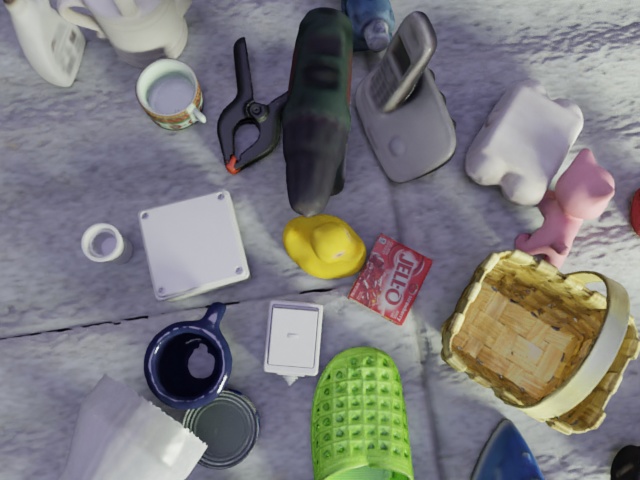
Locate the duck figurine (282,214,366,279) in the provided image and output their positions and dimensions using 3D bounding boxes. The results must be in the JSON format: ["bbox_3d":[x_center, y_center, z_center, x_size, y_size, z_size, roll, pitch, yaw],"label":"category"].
[{"bbox_3d":[0.006,0.002,0.667,0.104,0.086,0.077,22,80,3],"label":"duck figurine"}]

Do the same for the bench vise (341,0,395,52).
[{"bbox_3d":[0.061,-0.336,0.660,0.121,0.220,0.207,-28,82,-6],"label":"bench vise"}]

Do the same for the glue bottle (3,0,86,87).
[{"bbox_3d":[-0.325,-0.247,0.658,0.037,0.173,0.078,14,80,2],"label":"glue bottle"}]

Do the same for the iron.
[{"bbox_3d":[0.213,0.326,0.588,0.118,0.141,0.258,2,80,-1],"label":"iron"}]

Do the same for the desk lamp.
[{"bbox_3d":[-0.199,0.235,0.557,0.118,0.213,0.203,33,81,5],"label":"desk lamp"}]

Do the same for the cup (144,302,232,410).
[{"bbox_3d":[-0.133,0.125,0.638,0.091,0.095,0.118,25,80,3],"label":"cup"}]

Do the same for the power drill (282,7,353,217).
[{"bbox_3d":[-0.002,-0.117,0.626,0.075,0.208,0.230,4,80,0],"label":"power drill"}]

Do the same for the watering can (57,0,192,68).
[{"bbox_3d":[-0.214,-0.291,0.658,0.173,0.194,0.101,-36,82,-7],"label":"watering can"}]

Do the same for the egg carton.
[{"bbox_3d":[0.249,-0.120,0.703,0.107,0.069,0.150,31,81,4],"label":"egg carton"}]

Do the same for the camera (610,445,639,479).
[{"bbox_3d":[0.405,0.264,0.625,0.137,0.101,0.143,22,80,3],"label":"camera"}]

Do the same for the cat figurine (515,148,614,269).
[{"bbox_3d":[0.293,-0.034,0.665,0.067,0.118,0.128,26,80,3],"label":"cat figurine"}]

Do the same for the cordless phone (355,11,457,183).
[{"bbox_3d":[0.106,-0.156,0.647,0.094,0.185,0.147,-24,81,-5],"label":"cordless phone"}]

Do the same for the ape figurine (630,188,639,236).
[{"bbox_3d":[0.419,-0.039,0.682,0.076,0.092,0.078,-43,83,-8],"label":"ape figurine"}]
